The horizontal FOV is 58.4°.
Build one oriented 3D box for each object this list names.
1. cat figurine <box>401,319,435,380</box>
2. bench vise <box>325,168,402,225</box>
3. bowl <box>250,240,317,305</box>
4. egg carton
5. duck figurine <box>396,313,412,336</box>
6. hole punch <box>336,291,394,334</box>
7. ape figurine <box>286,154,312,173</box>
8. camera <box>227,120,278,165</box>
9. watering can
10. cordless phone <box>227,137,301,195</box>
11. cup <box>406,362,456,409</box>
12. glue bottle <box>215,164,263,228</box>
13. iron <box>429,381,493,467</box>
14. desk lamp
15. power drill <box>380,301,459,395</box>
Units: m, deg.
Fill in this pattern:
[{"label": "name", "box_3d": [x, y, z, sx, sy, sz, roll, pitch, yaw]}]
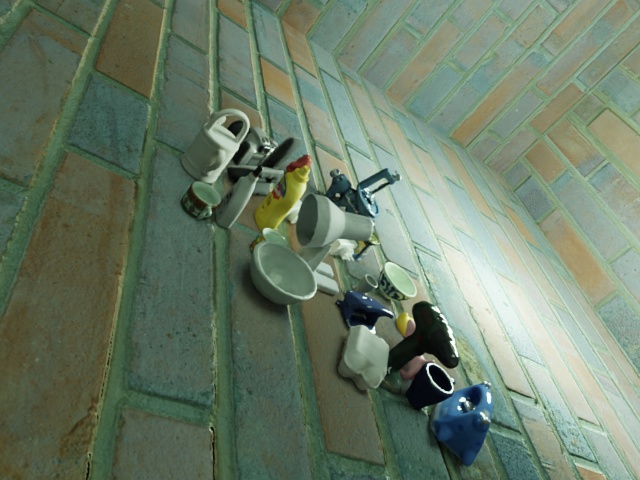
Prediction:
[{"label": "cat figurine", "box_3d": [0.238, 0.264, 1.395, 0.067, 0.117, 0.127, 21, 34, -37]}, {"label": "bench vise", "box_3d": [0.130, -0.154, 1.750, 0.208, 0.219, 0.121, 32, 28, -20]}, {"label": "bowl", "box_3d": [-0.093, 0.085, 1.255, 0.168, 0.074, 0.167, 33, 28, -20]}, {"label": "egg carton", "box_3d": [0.097, 0.259, 1.265, 0.107, 0.069, 0.150, 38, 27, -10]}, {"label": "duck figurine", "box_3d": [0.263, 0.224, 1.524, 0.105, 0.086, 0.077, 40, 27, -5]}, {"label": "hole punch", "box_3d": [0.110, 0.166, 1.395, 0.109, 0.091, 0.101, 21, 33, -36]}, {"label": "ape figurine", "box_3d": [-0.056, -0.222, 1.739, 0.078, 0.092, 0.076, 25, 31, -31]}, {"label": "camera", "box_3d": [-0.191, -0.279, 1.629, 0.144, 0.100, 0.136, -1, 49, -54]}, {"label": "watering can", "box_3d": [-0.250, -0.246, 1.395, 0.101, 0.193, 0.172, 5, 45, -51]}, {"label": "cordless phone", "box_3d": [-0.141, -0.211, 1.502, 0.094, 0.184, 0.148, 51, 28, 16]}, {"label": "cup", "box_3d": [0.253, 0.345, 1.322, 0.118, 0.094, 0.091, 14, 38, -44]}, {"label": "glue bottle", "box_3d": [-0.181, -0.109, 1.311, 0.037, 0.173, 0.078, 25, 31, -31]}, {"label": "iron", "box_3d": [0.350, 0.394, 1.331, 0.118, 0.141, 0.259, 43, 26, 1]}, {"label": "desk lamp", "box_3d": [0.013, 0.005, 1.362, 0.204, 0.213, 0.117, 23, 33, -34]}, {"label": "power drill", "box_3d": [0.218, 0.250, 1.287, 0.076, 0.208, 0.229, 33, 28, -19]}]
